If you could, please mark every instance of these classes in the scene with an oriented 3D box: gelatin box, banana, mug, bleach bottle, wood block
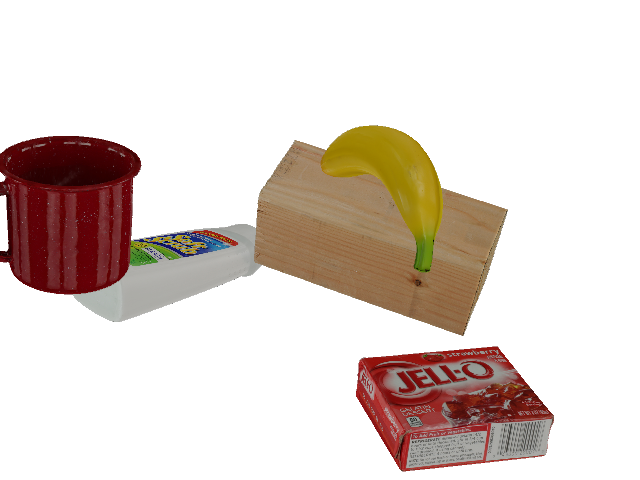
[{"bbox_3d":[0.072,0.091,0.591,0.089,0.030,0.073,-2,26,-17],"label":"gelatin box"},{"bbox_3d":[0.044,-0.049,0.777,0.037,0.070,0.198,23,15,-26],"label":"banana"},{"bbox_3d":[-0.179,-0.015,0.713,0.117,0.081,0.093,-9,29,-28],"label":"mug"},{"bbox_3d":[-0.155,0.023,1.226,0.103,0.068,0.250,25,29,38],"label":"bleach bottle"},{"bbox_3d":[0.052,-0.003,0.973,0.206,0.091,0.090,19,46,11],"label":"wood block"}]
